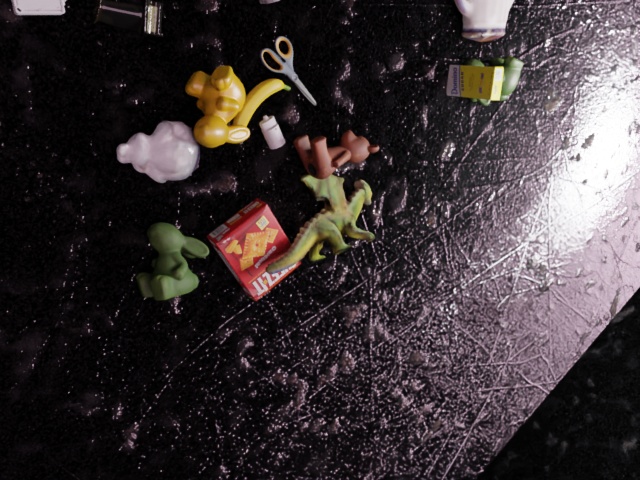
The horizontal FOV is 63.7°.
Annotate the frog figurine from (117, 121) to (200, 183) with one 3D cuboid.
[{"bbox_3d":[-0.346,-0.192,1.108,0.160,0.124,0.135,-2,127,-45],"label":"frog figurine"}]

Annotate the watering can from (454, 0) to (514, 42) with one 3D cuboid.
[{"bbox_3d":[0.523,-0.707,1.526,0.350,0.105,0.221,-14,114,-29],"label":"watering can"}]

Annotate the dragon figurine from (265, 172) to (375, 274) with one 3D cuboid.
[{"bbox_3d":[0.004,-0.070,1.388,0.413,0.121,0.244,-15,85,-36],"label":"dragon figurine"}]
